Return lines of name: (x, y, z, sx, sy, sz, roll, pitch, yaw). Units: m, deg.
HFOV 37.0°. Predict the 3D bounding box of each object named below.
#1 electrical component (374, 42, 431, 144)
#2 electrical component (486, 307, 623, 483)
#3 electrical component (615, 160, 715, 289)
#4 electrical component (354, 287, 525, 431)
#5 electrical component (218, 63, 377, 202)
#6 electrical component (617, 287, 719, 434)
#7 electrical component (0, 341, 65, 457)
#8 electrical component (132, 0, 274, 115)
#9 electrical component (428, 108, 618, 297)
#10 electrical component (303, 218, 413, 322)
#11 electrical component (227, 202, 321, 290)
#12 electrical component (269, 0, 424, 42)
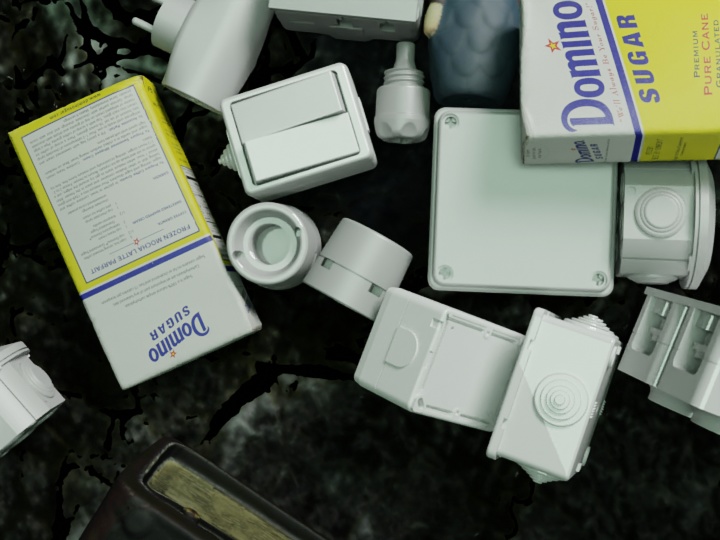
electrical component: (0.027, -0.111, 0.671, 0.035, 0.035, 0.061, 3, 87, 4)
electrical component: (0.117, 0.073, 0.629, 0.048, 0.100, 0.099, 19, 90, 18)
electrical component: (0.179, -0.029, 0.636, 0.051, 0.080, 0.080, 2, 89, 9)
electrical component: (0.051, 0.054, 0.644, 0.061, 0.096, 0.061, 22, 91, 47)
electrical component: (-0.043, -0.082, 0.662, 0.096, 0.061, 0.061, -17, 88, 4)
electrical component: (0.250, 0.076, 0.593, 0.186, 0.105, 0.060, 21, 92, -10)
electrical component: (-0.228, 0.086, 0.664, 0.080, 0.080, 0.051, -41, 92, 2)
electrical component: (-0.104, -0.149, 0.677, 0.079, 0.044, 0.077, 26, 91, 5)
electrical component: (0.098, -0.040, 0.653, 0.109, 0.056, 0.108, 2, 89, 4)
electrical component: (0.000, 0.000, 0.662, 0.055, 0.055, 0.047, 29, 87, 4)
electrical component: (-0.054, -0.015, 0.668, 0.055, 0.047, 0.055, 0, 89, 4)
electrical component: (0.000, -0.223, 0.662, 0.089, 0.062, 0.150, 7, 89, 5)
